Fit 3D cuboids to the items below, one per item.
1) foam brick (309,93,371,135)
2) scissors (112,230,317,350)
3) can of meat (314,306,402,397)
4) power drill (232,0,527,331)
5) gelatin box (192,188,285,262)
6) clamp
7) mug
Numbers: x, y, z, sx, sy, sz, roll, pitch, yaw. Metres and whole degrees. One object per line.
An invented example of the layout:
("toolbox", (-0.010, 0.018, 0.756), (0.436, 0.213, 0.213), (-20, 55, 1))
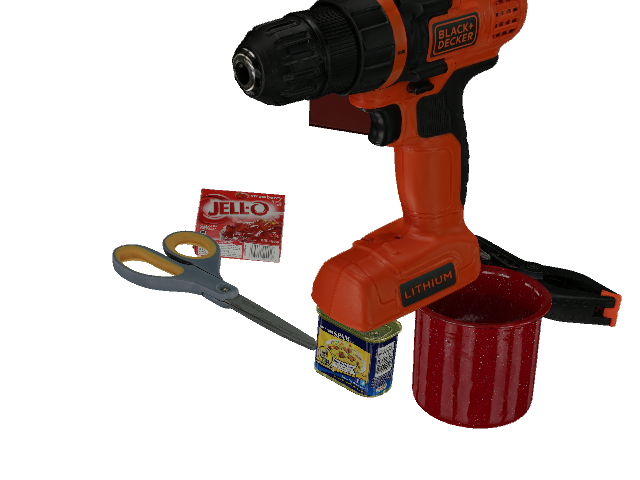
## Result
("foam brick", (0.035, -0.119, 0.897), (0.078, 0.051, 0.053), (11, 20, 18))
("scissors", (-0.071, 0.033, 0.844), (0.202, 0.016, 0.096), (17, 31, 22))
("can of meat", (0.041, 0.124, 1.241), (0.102, 0.084, 0.057), (25, 33, 36))
("power drill", (0.034, -0.047, 0.577), (0.184, 0.188, 0.057), (-21, 37, -32))
("gelatin box", (-0.083, -0.017, 1.095), (0.089, 0.073, 0.030), (5, -43, -2))
("clamp", (0.184, 0.035, 0.960), (0.171, 0.039, 0.120), (16, 29, 15))
("mug", (0.104, 0.066, 0.722), (0.093, 0.081, 0.117), (1, 23, 1))
